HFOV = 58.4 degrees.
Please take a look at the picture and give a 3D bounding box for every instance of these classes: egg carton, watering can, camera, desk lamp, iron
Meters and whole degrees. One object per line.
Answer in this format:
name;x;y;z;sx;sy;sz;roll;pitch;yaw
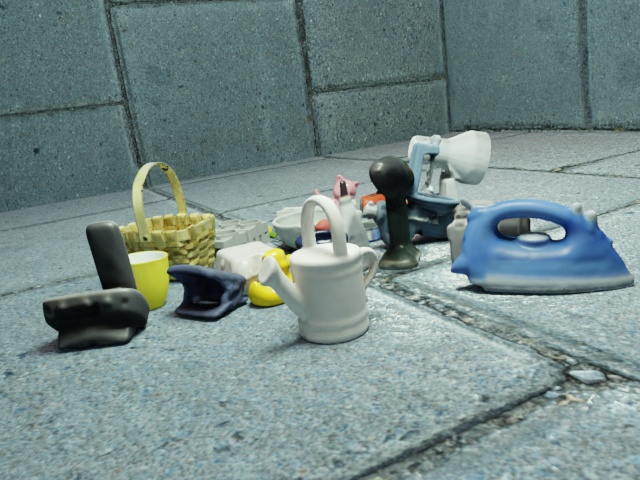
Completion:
egg carton;-0.132;0.050;1.062;0.107;0.069;0.150;-14;15;-25
watering can;0.003;0.037;0.784;0.100;0.194;0.173;4;18;39
camera;0.312;-0.020;1.049;0.136;0.101;0.143;-1;15;23
desk lamp;0.283;-0.137;1.301;0.203;0.214;0.118;-8;14;-3
iron;0.334;-0.001;0.875;0.257;0.141;0.119;-1;15;24

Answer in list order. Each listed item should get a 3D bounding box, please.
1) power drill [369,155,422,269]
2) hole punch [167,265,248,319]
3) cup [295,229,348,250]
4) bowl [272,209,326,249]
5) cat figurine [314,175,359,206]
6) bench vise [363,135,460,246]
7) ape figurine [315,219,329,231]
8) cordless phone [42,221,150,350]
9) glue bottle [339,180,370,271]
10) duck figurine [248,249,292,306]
power drill;0.139;-0.057;1.064;0.075;0.208;0.230;-3;14;17
hole punch;-0.187;0.073;0.954;0.108;0.091;0.101;1;16;31
cup;0.002;0.040;0.979;0.091;0.095;0.118;0;16;29
bowl;-0.018;-0.018;1.268;0.167;0.075;0.167;-7;14;2
cat figurine;0.046;-0.120;1.555;0.127;0.118;0.067;-6;14;6
bench vise;0.195;-0.095;1.166;0.208;0.220;0.121;-14;16;-26
ape figurine;0.010;0.004;1.128;0.076;0.092;0.077;-16;16;-30
cordless phone;-0.350;0.064;0.875;0.147;0.185;0.094;-8;14;-4
glue bottle;0.053;-0.023;1.046;0.078;0.173;0.037;-19;18;-39
duck figurine;-0.078;0.058;0.966;0.077;0.086;0.105;7;20;44
